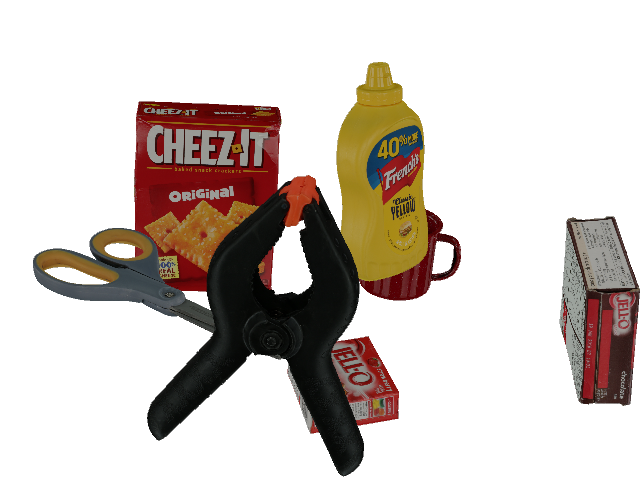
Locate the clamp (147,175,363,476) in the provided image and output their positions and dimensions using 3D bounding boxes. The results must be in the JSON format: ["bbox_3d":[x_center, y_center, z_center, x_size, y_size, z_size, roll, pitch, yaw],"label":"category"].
[{"bbox_3d":[-0.034,0.048,0.563,0.120,0.171,0.039,1,22,-2],"label":"clamp"}]

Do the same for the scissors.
[{"bbox_3d":[-0.102,0.031,0.738,0.202,0.016,0.096,13,31,16],"label":"scissors"}]

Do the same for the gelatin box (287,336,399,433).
[{"bbox_3d":[0.017,0.115,0.866,0.073,0.030,0.089,-7,28,-11],"label":"gelatin box"}]

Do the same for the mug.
[{"bbox_3d":[0.098,0.015,1.187,0.117,0.081,0.093,5,25,3],"label":"mug"}]

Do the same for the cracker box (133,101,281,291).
[{"bbox_3d":[-0.133,-0.047,1.239,0.164,0.214,0.072,1,22,-7],"label":"cracker box"}]

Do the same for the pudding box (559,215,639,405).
[{"bbox_3d":[0.192,0.046,0.740,0.039,0.090,0.113,-1,27,4],"label":"pudding box"}]

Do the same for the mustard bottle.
[{"bbox_3d":[0.056,-0.066,0.970,0.096,0.192,0.058,-22,27,-40],"label":"mustard bottle"}]
